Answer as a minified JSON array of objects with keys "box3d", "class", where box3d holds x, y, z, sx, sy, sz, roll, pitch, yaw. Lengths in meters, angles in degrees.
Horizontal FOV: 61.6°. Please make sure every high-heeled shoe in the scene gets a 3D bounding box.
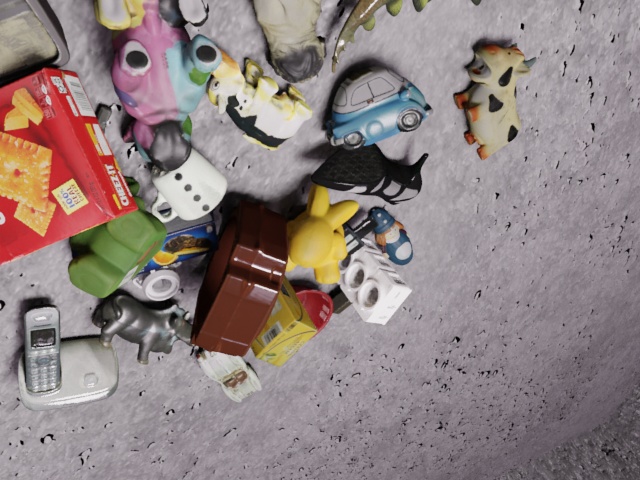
[{"box3d":[0.077,-0.094,0.906,0.249,0.086,0.145,-10,156,-26],"class":"high-heeled shoe"}]

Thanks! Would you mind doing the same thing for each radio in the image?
[{"box3d":[-0.381,-0.202,0.515,0.230,0.073,0.130,-26,138,-11],"class":"radio"}]

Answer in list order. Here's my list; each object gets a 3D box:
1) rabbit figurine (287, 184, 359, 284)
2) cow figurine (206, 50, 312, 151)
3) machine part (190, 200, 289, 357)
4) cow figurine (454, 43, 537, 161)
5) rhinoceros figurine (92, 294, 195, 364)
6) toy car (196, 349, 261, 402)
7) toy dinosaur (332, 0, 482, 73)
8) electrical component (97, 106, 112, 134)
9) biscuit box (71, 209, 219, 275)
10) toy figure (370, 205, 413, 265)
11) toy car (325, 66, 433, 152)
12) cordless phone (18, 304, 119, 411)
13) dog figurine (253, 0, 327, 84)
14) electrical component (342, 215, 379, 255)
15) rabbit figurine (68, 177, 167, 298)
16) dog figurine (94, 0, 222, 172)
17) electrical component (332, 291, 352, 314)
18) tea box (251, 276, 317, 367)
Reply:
[{"box3d":[-0.002,-0.003,0.863,0.162,0.122,0.173,-60,175,7],"class":"rabbit figurine"},{"box3d":[-0.098,-0.185,0.723,0.167,0.068,0.098,21,121,-42],"class":"cow figurine"},{"box3d":[-0.121,0.059,0.818,0.087,0.202,0.201,22,117,-16],"class":"machine part"},{"box3d":[0.299,-0.242,0.910,0.127,0.086,0.194,-29,136,3],"class":"cow figurine"},{"box3d":[-0.285,0.142,0.902,0.112,0.073,0.190,-53,135,4],"class":"rhinoceros figurine"},{"box3d":[-0.181,0.264,1.085,0.073,0.056,0.201,-30,138,-5],"class":"toy car"},{"box3d":[0.182,-0.399,0.679,0.471,0.105,0.198,-34,142,6],"class":"toy dinosaur"},{"box3d":[-0.302,-0.132,0.670,0.063,0.021,0.094,16,118,-42],"class":"electrical component"},{"box3d":[-0.256,0.006,0.797,0.203,0.059,0.062,-18,135,-18],"class":"biscuit box"},{"box3d":[0.140,-0.007,1.046,0.154,0.058,0.064,52,54,-47],"class":"toy figure"},{"box3d":[0.077,-0.204,0.801,0.162,0.109,0.102,-20,115,0],"class":"toy car"},{"box3d":[-0.395,0.171,0.849,0.146,0.089,0.184,-3,121,-30],"class":"cordless phone"},{"box3d":[-0.016,-0.302,0.658,0.172,0.121,0.190,-35,152,5],"class":"dog figurine"},{"box3d":[0.046,-0.011,0.985,0.119,0.048,0.074,-43,138,8],"class":"electrical component"},{"box3d":[-0.282,-0.038,0.684,0.170,0.159,0.121,39,108,-4],"class":"rabbit figurine"},{"box3d":[-0.196,-0.190,0.634,0.108,0.191,0.219,-17,169,-24],"class":"dog figurine"},{"box3d":[0.042,0.117,1.107,0.102,0.045,0.078,-41,166,10],"class":"electrical component"},{"box3d":[-0.089,0.120,0.927,0.098,0.170,0.068,-43,136,11],"class":"tea box"}]
